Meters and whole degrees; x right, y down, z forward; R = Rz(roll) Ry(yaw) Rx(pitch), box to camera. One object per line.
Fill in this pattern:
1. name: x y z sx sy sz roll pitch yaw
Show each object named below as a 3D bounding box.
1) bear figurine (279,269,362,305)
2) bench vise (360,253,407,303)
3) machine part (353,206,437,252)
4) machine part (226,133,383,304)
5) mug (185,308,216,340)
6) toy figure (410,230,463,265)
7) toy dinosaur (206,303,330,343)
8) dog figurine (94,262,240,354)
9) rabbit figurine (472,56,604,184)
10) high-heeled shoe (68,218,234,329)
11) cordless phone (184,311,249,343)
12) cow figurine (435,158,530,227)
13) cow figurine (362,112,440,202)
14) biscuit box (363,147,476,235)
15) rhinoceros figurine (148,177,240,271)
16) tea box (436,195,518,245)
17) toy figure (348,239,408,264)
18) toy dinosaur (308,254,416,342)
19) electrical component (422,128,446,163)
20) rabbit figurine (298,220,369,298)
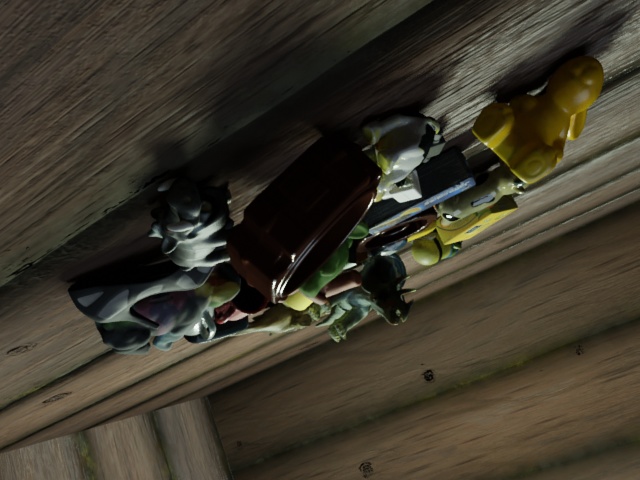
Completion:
1. bear figurine: -0.023 0.055 1.027 0.132 0.120 0.195 -31 158 17
2. bench vise: 0.138 0.108 1.378 0.224 0.128 0.240 -27 -177 -13
3. machine part: 0.141 -0.034 1.060 0.179 0.056 0.179 -20 165 -5
4. machine part: -0.017 -0.021 0.684 0.201 0.087 0.201 -46 172 -16
5. mug: -0.236 0.134 1.023 0.081 0.109 0.107 -22 158 -32
6. toy figure: 0.309 0.016 1.396 0.180 0.089 0.082 -2 148 -46
7. toy dinosaur: -0.089 0.209 1.484 0.471 0.105 0.198 -7 162 -32
8. dog figurine: -0.237 0.095 0.889 0.219 0.108 0.191 -34 159 23
9. rabbit figurine: 0.325 -0.172 0.750 0.162 0.122 0.173 -6 139 -53
10. high-heeled shoe: -0.247 0.032 0.786 0.145 0.086 0.248 35 102 -22
11. cordless phone: -0.255 0.172 1.185 0.146 0.088 0.184 -12 178 -33
12. cow figurine: 0.315 -0.099 1.036 0.195 0.085 0.127 -22 171 3
13. cow figurine: 0.102 -0.112 0.728 0.098 0.068 0.167 -26 167 -10
14. biscuit box: 0.159 -0.080 0.913 0.203 0.063 0.059 -27 165 18
15. rhinoceros figurine: -0.159 -0.021 0.671 0.112 0.073 0.190 -10 162 -18
16. tea box: 0.362 -0.058 1.259 0.098 0.068 0.169 -13 163 -33
17. toy figure: 0.117 0.016 1.196 0.154 0.058 0.064 -25 147 18
18. toy dinosaur: 0.081 0.131 1.238 0.192 0.131 0.405 -34 -179 -14
19. electrical component: 0.149 -0.134 0.792 0.063 0.021 0.094 -20 165 -7
20. rabbit figurine: -0.002 -0.003 0.866 0.159 0.121 0.170 -25 150 -3
